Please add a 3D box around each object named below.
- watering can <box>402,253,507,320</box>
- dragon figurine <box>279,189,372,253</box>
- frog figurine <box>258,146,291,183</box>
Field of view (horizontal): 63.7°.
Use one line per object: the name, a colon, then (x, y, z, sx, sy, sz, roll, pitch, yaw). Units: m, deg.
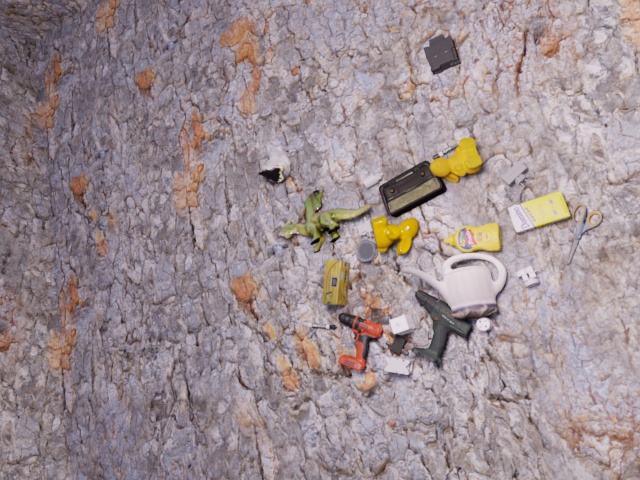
watering can: (0.466, 0.162, 1.757, 0.347, 0.102, 0.228, -9, 69, 7)
dragon figurine: (0.006, -0.105, 2.081, 0.407, 0.121, 0.247, -34, 59, 17)
frog figurine: (-0.189, -0.327, 2.238, 0.136, 0.121, 0.163, -30, 33, 29)
